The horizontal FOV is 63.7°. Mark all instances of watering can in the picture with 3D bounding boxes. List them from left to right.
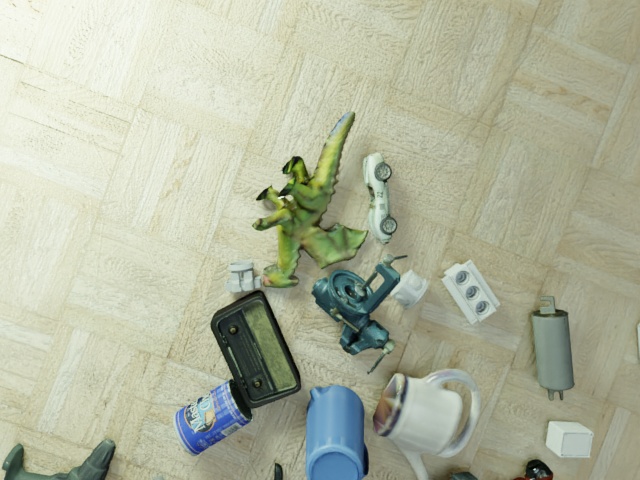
[{"bbox_3d":[0.220,0.432,1.152,0.224,0.105,0.344,21,101,-4],"label":"watering can"}]

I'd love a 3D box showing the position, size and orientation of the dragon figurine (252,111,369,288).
[{"bbox_3d":[0.003,-0.057,1.125,0.410,0.124,0.240,-46,113,2],"label":"dragon figurine"}]
